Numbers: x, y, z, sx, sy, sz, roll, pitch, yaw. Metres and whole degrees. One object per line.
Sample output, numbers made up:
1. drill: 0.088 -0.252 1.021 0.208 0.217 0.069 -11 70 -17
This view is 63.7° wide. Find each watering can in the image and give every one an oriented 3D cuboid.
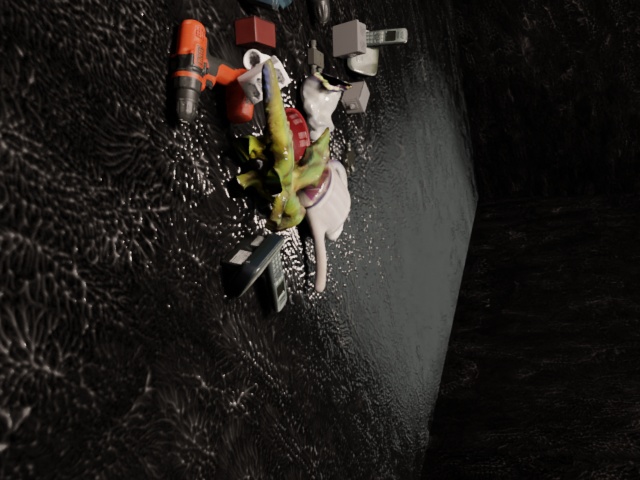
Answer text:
1. watering can: 0.004 -0.064 1.277 0.220 0.104 0.355 50 46 -51

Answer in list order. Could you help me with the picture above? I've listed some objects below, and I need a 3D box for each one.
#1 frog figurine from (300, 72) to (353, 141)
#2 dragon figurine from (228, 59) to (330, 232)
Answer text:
1. frog figurine: -0.004 -0.337 1.309 0.156 0.123 0.140 -62 178 30
2. dragon figurine: -0.059 -0.173 1.053 0.246 0.123 0.401 -34 145 -51
